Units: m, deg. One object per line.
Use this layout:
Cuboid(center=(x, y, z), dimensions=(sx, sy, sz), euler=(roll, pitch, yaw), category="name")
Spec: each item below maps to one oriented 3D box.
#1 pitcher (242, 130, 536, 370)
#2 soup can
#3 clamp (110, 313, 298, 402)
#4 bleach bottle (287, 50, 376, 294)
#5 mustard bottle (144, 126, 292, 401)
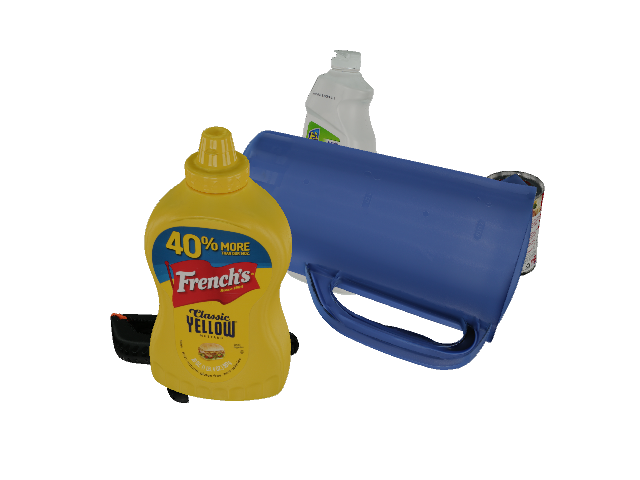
Cuboid(center=(0.046, -0.002, 0.882), dimensions=(0.243, 0.145, 0.149), euler=(16, 18, 9), category="pitcher")
Cuboid(center=(0.215, -0.019, 1.205), dimensions=(0.068, 0.102, 0.068), euler=(-2, 33, 1), category="soup can")
Cuboid(center=(-0.151, 0.111, 1.090), dimensions=(0.210, 0.036, 0.164), euler=(9, 19, 33), category="clamp")
Cuboid(center=(0.022, -0.075, 1.145), dimensions=(0.103, 0.251, 0.067), euler=(17, 18, 38), category="bleach bottle")
Cuboid(center=(-0.067, 0.015, 0.707), dimensions=(0.096, 0.192, 0.058), euler=(7, 30, 8), category="mustard bottle")
